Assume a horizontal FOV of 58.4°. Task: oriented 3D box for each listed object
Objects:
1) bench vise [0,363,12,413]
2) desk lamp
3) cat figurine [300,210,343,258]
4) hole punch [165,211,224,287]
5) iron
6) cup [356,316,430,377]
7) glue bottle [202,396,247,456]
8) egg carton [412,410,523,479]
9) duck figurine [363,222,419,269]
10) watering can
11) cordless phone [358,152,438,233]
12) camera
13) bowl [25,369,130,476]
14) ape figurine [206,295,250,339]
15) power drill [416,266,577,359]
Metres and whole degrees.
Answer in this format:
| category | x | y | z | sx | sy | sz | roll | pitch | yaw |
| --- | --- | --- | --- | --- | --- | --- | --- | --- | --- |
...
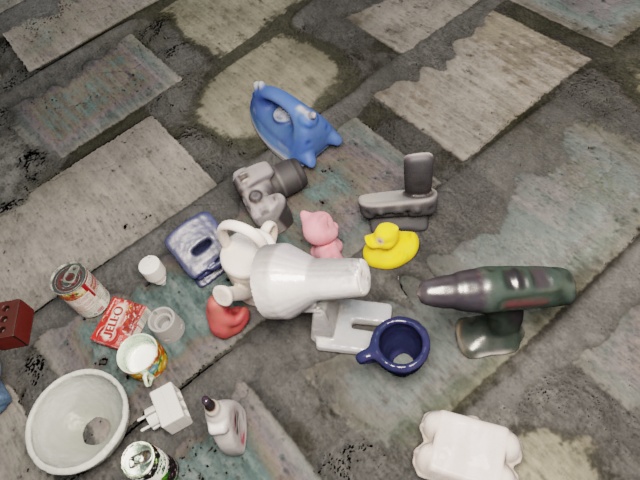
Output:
| category | x | y | z | sx | sy | sz | roll | pitch | yaw |
| --- | --- | --- | --- | --- | --- | --- | --- | --- | --- |
| bench vise | -0.628 | 0.190 | 0.949 | 0.206 | 0.220 | 0.122 | 25 | 65 | 23 |
| desk lamp | 0.008 | 0.091 | 0.918 | 0.203 | 0.214 | 0.118 | 4 | 58 | 12 |
| cat figurine | 0.009 | 0.004 | 1.031 | 0.067 | 0.118 | 0.127 | -20 | 57 | -4 |
| hole punch | -0.218 | 0.016 | 1.074 | 0.109 | 0.091 | 0.100 | -39 | 60 | -16 |
| iron | -0.078 | -0.266 | 1.203 | 0.257 | 0.142 | 0.119 | 38 | 70 | 27 |
| cup | 0.116 | 0.185 | 0.913 | 0.118 | 0.095 | 0.091 | -18 | 57 | -3 |
| glue bottle | -0.146 | 0.266 | 0.855 | 0.037 | 0.173 | 0.078 | -10 | 57 | 3 |
| egg carton | 0.214 | 0.311 | 0.833 | 0.150 | 0.069 | 0.107 | 11 | 60 | 15 |
| duck figurine | 0.127 | 0.001 | 1.034 | 0.104 | 0.086 | 0.077 | -13 | 57 | 0 |
| watering can | -0.121 | 0.036 | 0.985 | 0.100 | 0.194 | 0.173 | -1 | 58 | 8 |
| cordless phone | 0.140 | -0.098 | 1.036 | 0.147 | 0.185 | 0.094 | -8 | 57 | 4 |
| camera | -0.090 | -0.102 | 1.124 | 0.137 | 0.101 | 0.143 | -28 | 58 | -9 |
| bowl | -0.379 | 0.300 | 0.928 | 0.167 | 0.075 | 0.167 | -4 | 57 | 6 |
| ape figurine | -0.168 | 0.125 | 0.997 | 0.077 | 0.092 | 0.076 | 29 | 66 | 24 |
| power drill | 0.260 | 0.106 | 0.873 | 0.229 | 0.209 | 0.075 | -10 | 57 | 2 |
